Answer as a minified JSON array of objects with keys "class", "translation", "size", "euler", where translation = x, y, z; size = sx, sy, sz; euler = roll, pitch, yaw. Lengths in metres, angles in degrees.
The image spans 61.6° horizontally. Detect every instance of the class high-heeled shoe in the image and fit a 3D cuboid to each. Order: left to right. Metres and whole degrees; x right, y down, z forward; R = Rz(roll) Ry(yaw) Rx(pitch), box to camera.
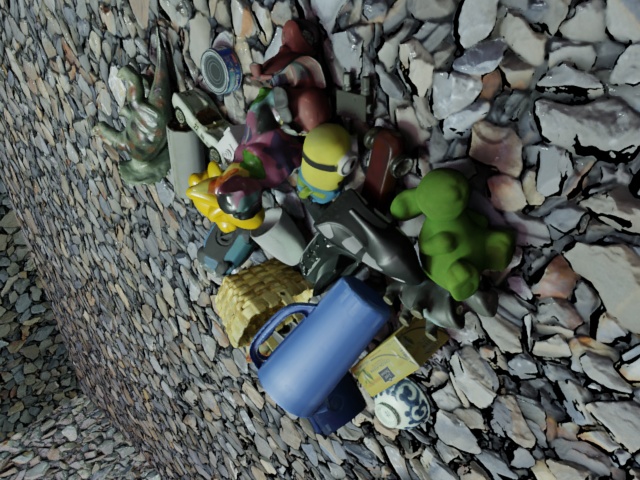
[{"class":"high-heeled shoe","translation":[0.074,0.000,0.825],"size":[0.145,0.086,0.249],"euler":[45,177,-10]}]

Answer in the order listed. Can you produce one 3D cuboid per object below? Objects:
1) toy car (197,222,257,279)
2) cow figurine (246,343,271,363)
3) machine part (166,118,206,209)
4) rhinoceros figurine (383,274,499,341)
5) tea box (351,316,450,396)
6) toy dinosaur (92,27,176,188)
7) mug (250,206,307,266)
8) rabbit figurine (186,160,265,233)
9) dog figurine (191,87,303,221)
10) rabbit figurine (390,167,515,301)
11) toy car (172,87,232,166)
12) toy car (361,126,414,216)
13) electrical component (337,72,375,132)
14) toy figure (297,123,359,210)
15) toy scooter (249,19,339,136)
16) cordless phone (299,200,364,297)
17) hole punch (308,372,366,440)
[{"class":"toy car","translation":[-0.186,0.009,1.166],"size":[0.109,0.161,0.102],"euler":[26,177,27]},{"class":"cow figurine","translation":[-0.150,0.193,1.262],"size":[0.194,0.086,0.127],"euler":[84,179,-51]},{"class":"machine part","translation":[-0.291,-0.179,1.184],"size":[0.079,0.079,0.242],"euler":[30,134,32]},{"class":"rhinoceros figurine","translation":[0.184,0.091,0.820],"size":[0.073,0.112,0.190],"euler":[54,158,-22]},{"class":"tea box","translation":[0.138,0.201,0.948],"size":[0.068,0.098,0.169],"euler":[50,143,12]},{"class":"toy dinosaur","translation":[-0.382,-0.259,1.207],"size":[0.192,0.131,0.405],"euler":[45,138,-3]},{"class":"mug","translation":[-0.076,-0.005,1.056],"size":[0.107,0.081,0.110],"euler":[49,-175,-27]},{"class":"rabbit figurine","translation":[-0.171,-0.082,1.030],"size":[0.173,0.122,0.162],"euler":[35,172,44]},{"class":"dog figurine","translation":[-0.114,-0.142,0.897],"size":[0.109,0.219,0.191],"euler":[11,123,40]},{"class":"rabbit figurine","translation":[0.177,-0.034,0.732],"size":[0.159,0.121,0.170],"euler":[46,162,51]},{"class":"toy car","translation":[-0.216,-0.224,1.069],"size":[0.202,0.073,0.056],"euler":[47,141,14]},{"class":"toy car","translation":[0.095,-0.081,0.839],"size":[0.089,0.053,0.202],"euler":[50,145,36]},{"class":"electrical component","translation":[0.055,-0.207,0.823],"size":[0.063,0.021,0.093],"euler":[26,132,34]},{"class":"toy figure","translation":[0.004,-0.115,0.873],"size":[0.180,0.089,0.082],"euler":[127,144,-62]},{"class":"toy scooter","translation":[-0.044,-0.235,0.822],"size":[0.075,0.135,0.183],"euler":[10,123,43]},{"class":"cordless phone","translation":[-0.002,-0.003,0.996],"size":[0.184,0.089,0.146],"euler":[59,144,17]},{"class":"hole punch","translation":[0.024,0.347,1.166],"size":[0.092,0.116,0.142],"euler":[-20,99,44]}]
